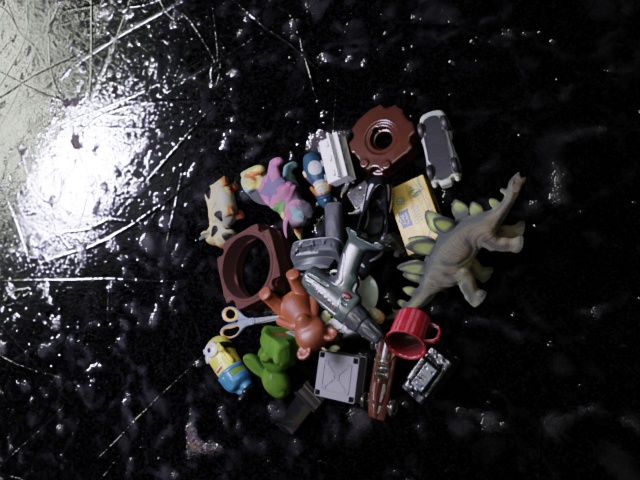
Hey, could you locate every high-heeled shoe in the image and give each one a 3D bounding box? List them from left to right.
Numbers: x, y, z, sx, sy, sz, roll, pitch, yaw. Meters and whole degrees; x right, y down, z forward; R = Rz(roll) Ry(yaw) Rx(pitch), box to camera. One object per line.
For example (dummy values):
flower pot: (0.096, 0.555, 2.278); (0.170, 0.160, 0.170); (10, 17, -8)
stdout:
high-heeled shoe: (0.124, -0.023, 1.243); (0.086, 0.145, 0.248); (6, 92, 0)

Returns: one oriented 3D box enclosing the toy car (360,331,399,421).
toy car: (0.146, 0.312, 1.239); (0.089, 0.053, 0.202); (10, 84, 26)

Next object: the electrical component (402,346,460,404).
electrical component: (0.237, 0.287, 1.148); (0.058, 0.134, 0.115); (36, 100, 27)

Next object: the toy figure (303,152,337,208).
toy figure: (-0.004, -0.153, 1.400); (0.064, 0.057, 0.154); (-28, 70, 27)

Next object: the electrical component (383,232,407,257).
electrical component: (0.181, 0.012, 1.255); (0.021, 0.094, 0.063); (-45, 78, 24)

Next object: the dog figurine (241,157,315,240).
dog figurine: (-0.108, -0.098, 1.420); (0.192, 0.108, 0.219); (-19, 75, 23)

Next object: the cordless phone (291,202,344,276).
cordless phone: (-0.003, -0.004, 1.356); (0.147, 0.088, 0.184); (-7, 75, 29)

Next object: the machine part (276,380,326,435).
machine part: (-0.048, 0.423, 1.329); (0.084, 0.039, 0.139); (41, 99, 22)

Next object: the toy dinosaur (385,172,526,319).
toy dinosaur: (0.278, 0.044, 1.150); (0.199, 0.105, 0.471); (30, 121, 5)

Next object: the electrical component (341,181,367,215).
electrical component: (0.099, -0.106, 1.344); (0.078, 0.045, 0.102); (-31, 68, 21)

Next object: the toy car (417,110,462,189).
toy car: (0.279, -0.211, 1.256); (0.074, 0.056, 0.202); (-16, 67, 23)

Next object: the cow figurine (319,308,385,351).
cow figurine: (0.071, 0.209, 1.259); (0.167, 0.068, 0.098); (-15, 47, 35)

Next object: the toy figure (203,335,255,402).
toy figure: (-0.240, 0.336, 1.422); (0.082, 0.089, 0.180); (-45, 73, 9)

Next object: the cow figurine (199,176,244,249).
cow figurine: (-0.283, -0.067, 1.516); (0.127, 0.085, 0.195); (-24, 68, 24)

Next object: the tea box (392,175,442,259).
tea box: (0.232, -0.053, 1.251); (0.098, 0.068, 0.169); (-25, 71, 21)

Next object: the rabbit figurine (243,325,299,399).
rabbit figurine: (-0.117, 0.311, 1.345); (0.159, 0.121, 0.170); (14, 102, 33)

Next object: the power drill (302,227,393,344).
power drill: (0.084, 0.089, 1.197); (0.232, 0.086, 0.207); (30, 105, 24)

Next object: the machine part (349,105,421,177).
machine part: (0.159, -0.247, 1.333); (0.180, 0.056, 0.179); (-6, 77, 26)

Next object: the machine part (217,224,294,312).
machine part: (-0.169, 0.074, 1.414); (0.201, 0.087, 0.201); (-28, 64, 29)

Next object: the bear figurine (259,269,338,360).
bear figurine: (-0.050, 0.176, 1.258); (0.120, 0.131, 0.196); (-34, 28, -2)
